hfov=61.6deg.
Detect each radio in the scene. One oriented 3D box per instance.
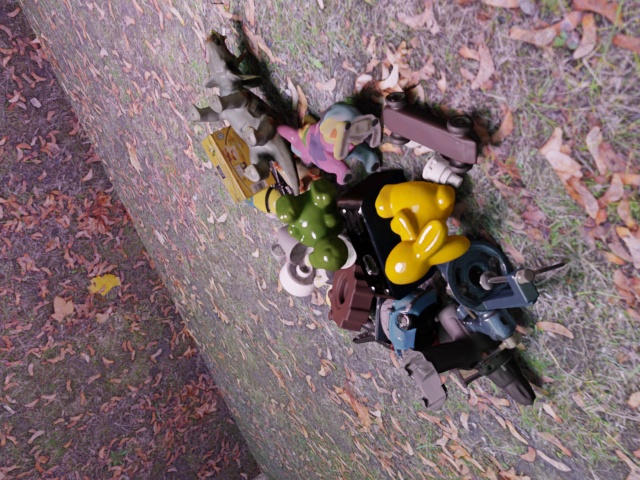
[{"bbox_3d":[0.129,-0.006,1.030,0.073,0.131,0.229,2,121,53],"label":"radio"}]

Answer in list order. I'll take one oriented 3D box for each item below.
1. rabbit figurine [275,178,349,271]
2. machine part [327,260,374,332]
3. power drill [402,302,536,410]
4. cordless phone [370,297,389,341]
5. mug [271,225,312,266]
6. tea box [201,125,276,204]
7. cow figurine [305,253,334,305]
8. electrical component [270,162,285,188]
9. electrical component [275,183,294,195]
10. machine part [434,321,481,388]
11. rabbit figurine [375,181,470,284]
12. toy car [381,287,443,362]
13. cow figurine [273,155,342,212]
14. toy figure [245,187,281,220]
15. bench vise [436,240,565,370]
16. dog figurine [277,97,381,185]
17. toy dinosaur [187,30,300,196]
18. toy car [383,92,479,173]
[{"bbox_3d":[-0.002,-0.003,1.038,0.159,0.121,0.170,76,172,-57],"label":"rabbit figurine"},{"bbox_3d":[0.070,0.118,1.221,0.179,0.056,0.179,-169,90,-74],"label":"machine part"},{"bbox_3d":[0.268,0.232,0.982,0.232,0.207,0.086,59,150,22],"label":"power drill"},{"bbox_3d":[0.129,0.124,1.233,0.146,0.089,0.184,86,158,-43],"label":"cordless phone"},{"bbox_3d":[-0.079,0.012,1.406,0.107,0.109,0.080,47,158,47],"label":"mug"},{"bbox_3d":[-0.191,-0.182,1.266,0.068,0.098,0.169,-17,102,60],"label":"tea box"},{"bbox_3d":[0.035,0.094,1.349,0.098,0.068,0.167,0,120,50],"label":"cow figurine"},{"bbox_3d":[-0.121,-0.192,1.308,0.115,0.058,0.134,25,138,47],"label":"electrical component"},{"bbox_3d":[-0.048,-0.089,1.281,0.048,0.075,0.119,-14,103,60],"label":"electrical component"},{"bbox_3d":[0.284,0.222,1.093,0.139,0.084,0.039,58,177,16],"label":"machine part"},{"bbox_3d":[0.172,-0.004,0.910,0.121,0.173,0.163,30,165,-37],"label":"rabbit figurine"},{"bbox_3d":[0.175,0.159,1.085,0.103,0.109,0.161,29,132,39],"label":"toy car"},{"bbox_3d":[-0.011,-0.108,1.181,0.195,0.085,0.127,46,178,39],"label":"cow figurine"},{"bbox_3d":[-0.142,-0.115,1.396,0.180,0.082,0.089,35,147,38],"label":"toy figure"},{"bbox_3d":[0.287,0.090,0.889,0.223,0.129,0.240,65,164,3],"label":"bench vise"},{"bbox_3d":[0.008,-0.210,1.045,0.219,0.108,0.191,38,147,36],"label":"dog figurine"},{"bbox_3d":[-0.137,-0.251,1.161,0.405,0.192,0.131,51,136,0],"label":"toy dinosaur"},{"bbox_3d":[0.179,-0.177,0.865,0.202,0.053,0.089,34,148,42],"label":"toy car"}]
